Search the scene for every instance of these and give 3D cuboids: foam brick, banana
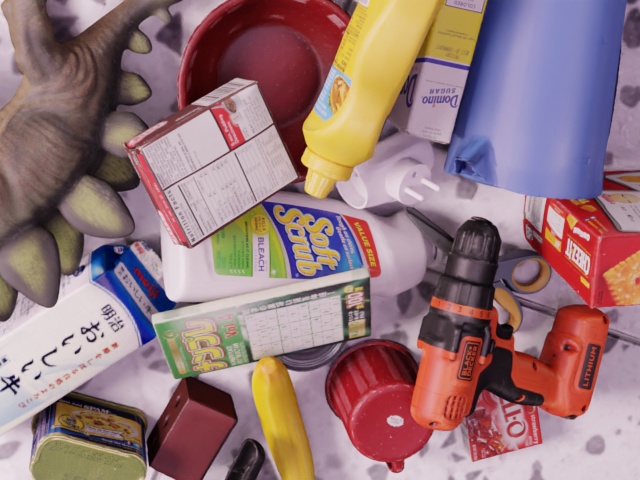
[{"bbox_3d":[-0.117,0.172,0.963,0.051,0.053,0.078,27,101,-19],"label":"foam brick"},{"bbox_3d":[-0.030,0.168,0.964,0.037,0.070,0.198,-24,123,-15],"label":"banana"}]

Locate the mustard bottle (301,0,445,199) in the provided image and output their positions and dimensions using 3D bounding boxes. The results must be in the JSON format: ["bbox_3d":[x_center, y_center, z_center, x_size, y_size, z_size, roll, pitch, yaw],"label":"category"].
[{"bbox_3d":[0.033,-0.120,0.807,0.058,0.096,0.192,20,106,-17],"label":"mustard bottle"}]

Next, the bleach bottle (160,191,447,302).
[{"bbox_3d":[-0.006,0.001,0.910,0.250,0.068,0.102,-1,79,-22],"label":"bleach bottle"}]

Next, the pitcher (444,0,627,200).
[{"bbox_3d":[0.191,-0.160,0.877,0.145,0.149,0.243,8,104,3],"label":"pitcher"}]

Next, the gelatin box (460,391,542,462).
[{"bbox_3d":[0.171,0.162,1.026,0.073,0.030,0.089,-14,111,-6],"label":"gelatin box"}]

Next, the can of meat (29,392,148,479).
[{"bbox_3d":[-0.201,0.182,0.933,0.102,0.084,0.057,18,103,-16],"label":"can of meat"}]

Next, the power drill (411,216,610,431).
[{"bbox_3d":[0.170,0.082,0.942,0.187,0.057,0.184,12,95,-33],"label":"power drill"}]

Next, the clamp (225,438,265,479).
[{"bbox_3d":[-0.119,0.284,0.972,0.164,0.036,0.210,-21,132,-22],"label":"clamp"}]

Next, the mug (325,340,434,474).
[{"bbox_3d":[0.059,0.160,0.976,0.093,0.081,0.117,-11,110,-7],"label":"mug"}]

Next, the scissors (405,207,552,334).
[{"bbox_3d":[0.149,0.012,0.949,0.096,0.016,0.201,-39,129,-7],"label":"scissors"}]

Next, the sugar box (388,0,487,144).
[{"bbox_3d":[0.096,-0.174,0.863,0.048,0.093,0.176,11,106,-14],"label":"sugar box"}]

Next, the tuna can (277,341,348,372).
[{"bbox_3d":[-0.016,0.074,0.958,0.086,0.034,0.086,-3,109,-9],"label":"tuna can"}]

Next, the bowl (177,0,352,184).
[{"bbox_3d":[-0.038,-0.129,0.873,0.162,0.055,0.162,-3,109,-10],"label":"bowl"}]

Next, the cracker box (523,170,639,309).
[{"bbox_3d":[0.304,-0.006,0.922,0.213,0.164,0.072,-2,111,-10],"label":"cracker box"}]

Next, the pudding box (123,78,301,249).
[{"bbox_3d":[-0.081,-0.060,0.818,0.113,0.039,0.090,-33,114,-21],"label":"pudding box"}]
